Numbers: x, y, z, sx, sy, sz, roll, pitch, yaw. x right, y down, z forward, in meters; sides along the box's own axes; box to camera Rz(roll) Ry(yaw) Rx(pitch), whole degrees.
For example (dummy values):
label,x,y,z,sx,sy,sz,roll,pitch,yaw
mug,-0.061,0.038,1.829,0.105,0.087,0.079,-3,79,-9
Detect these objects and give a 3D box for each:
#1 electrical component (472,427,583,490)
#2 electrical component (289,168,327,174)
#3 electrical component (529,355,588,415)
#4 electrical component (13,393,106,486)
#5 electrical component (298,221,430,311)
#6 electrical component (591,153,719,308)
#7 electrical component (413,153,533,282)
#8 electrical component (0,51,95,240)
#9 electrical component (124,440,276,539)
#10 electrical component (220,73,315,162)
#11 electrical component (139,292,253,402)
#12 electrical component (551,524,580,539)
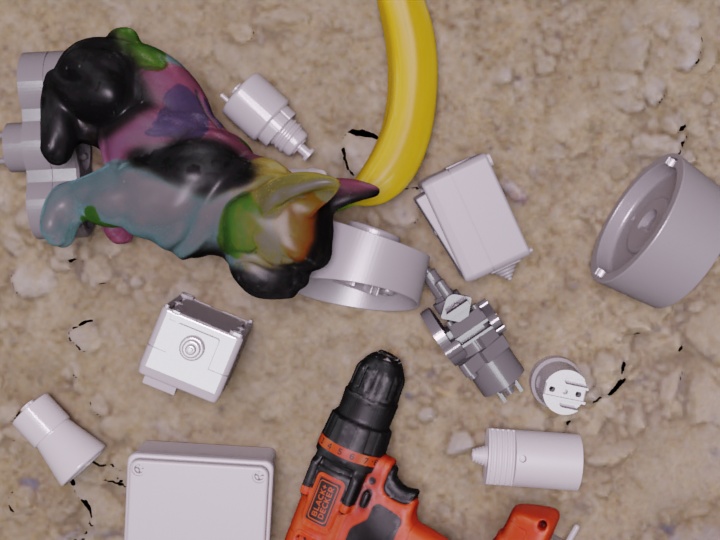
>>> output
label,x,y,z,sx,sy,sz,roll,pitch,yaw
electrical component,0.127,0.145,0.826,0.081,0.043,0.043,4,95,-1
electrical component,-0.055,-0.060,0.812,0.061,0.035,0.035,0,95,2
electrical component,0.152,0.089,0.820,0.040,0.046,0.040,0,95,0
electrical component,-0.234,0.127,0.825,0.044,0.044,0.065,-43,89,3
electrical component,0.000,0.000,0.788,0.099,0.099,0.064,19,89,-2
electrical component,0.225,-0.023,0.782,0.060,0.108,0.108,30,94,-9
electrical component,0.084,-0.032,0.801,0.061,0.061,0.096,-25,95,2
electrical component,-0.242,-0.091,0.799,0.074,0.052,0.138,-3,95,0
electrical component,-0.122,0.191,0.823,0.109,0.056,0.108,4,95,-1
electrical component,-0.067,-0.112,0.804,0.078,0.040,0.040,42,94,-4
electrical component,-0.122,0.060,0.791,0.062,0.096,0.061,23,95,-2
electrical component,0.142,0.227,0.834,0.077,0.043,0.079,28,94,-3
